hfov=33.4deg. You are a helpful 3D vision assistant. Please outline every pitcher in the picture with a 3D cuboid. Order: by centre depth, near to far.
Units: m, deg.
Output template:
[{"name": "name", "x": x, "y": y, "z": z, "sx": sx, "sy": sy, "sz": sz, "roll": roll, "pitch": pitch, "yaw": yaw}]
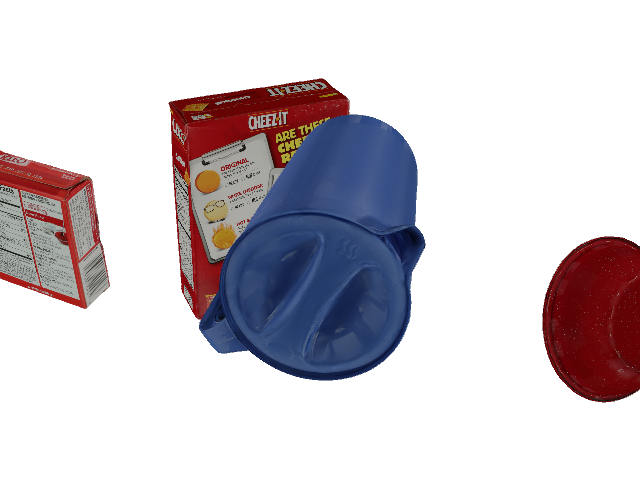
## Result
[{"name": "pitcher", "x": 0.004, "y": -0.005, "z": 0.830, "sx": 0.149, "sy": 0.145, "sz": 0.242, "roll": 13, "pitch": 27, "yaw": 4}]

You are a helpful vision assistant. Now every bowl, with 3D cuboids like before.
[{"name": "bowl", "x": 0.291, "y": 0.077, "z": 1.012, "sx": 0.161, "sy": 0.162, "sz": 0.055, "roll": 0, "pitch": 1, "yaw": -27}]

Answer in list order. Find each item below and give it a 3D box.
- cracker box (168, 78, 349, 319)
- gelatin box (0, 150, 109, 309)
[{"name": "cracker box", "x": -0.060, "y": -0.042, "z": 1.057, "sx": 0.164, "sy": 0.214, "sz": 0.072, "roll": -12, "pitch": 32, "yaw": -20}, {"name": "gelatin box", "x": -0.176, "y": -0.007, "z": 0.676, "sx": 0.073, "sy": 0.089, "sz": 0.030, "roll": 16, "pitch": 40, "yaw": 23}]
